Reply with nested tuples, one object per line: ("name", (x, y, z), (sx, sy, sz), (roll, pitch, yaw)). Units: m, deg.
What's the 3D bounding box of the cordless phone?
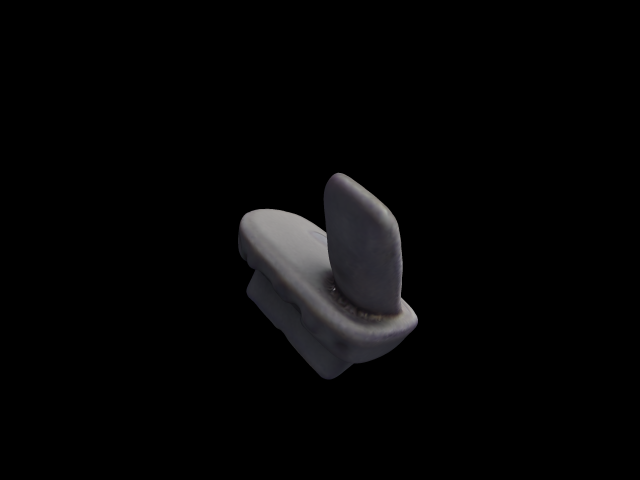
("cordless phone", (0.004, 0.001, 0.400), (0.147, 0.185, 0.094), (39, 63, 25))
